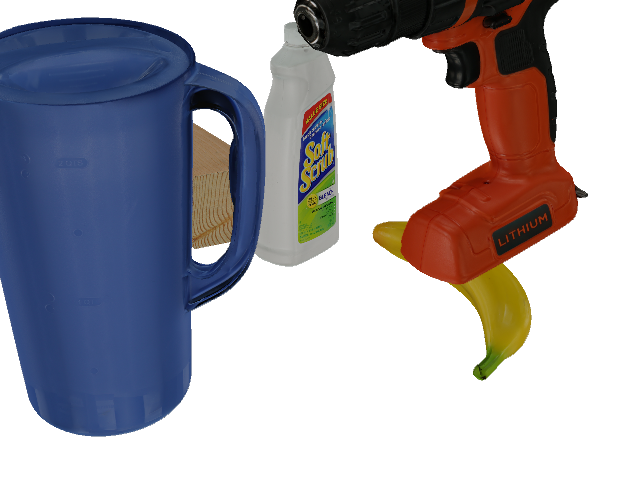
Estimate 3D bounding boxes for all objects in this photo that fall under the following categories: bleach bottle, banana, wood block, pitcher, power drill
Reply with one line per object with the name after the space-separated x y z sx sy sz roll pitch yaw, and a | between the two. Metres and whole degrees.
-0.027 -0.105 1.140 0.068 0.251 0.102 20 32 36 | bleach bottle
0.106 0.029 0.803 0.069 0.037 0.198 -10 32 -17 | banana
-0.159 -0.074 1.273 0.090 0.090 0.206 -12 28 -31 | wood block
-0.127 -0.003 0.649 0.144 0.243 0.149 -23 38 -34 | pitcher
0.073 -0.074 0.545 0.184 0.188 0.057 -26 37 -27 | power drill
